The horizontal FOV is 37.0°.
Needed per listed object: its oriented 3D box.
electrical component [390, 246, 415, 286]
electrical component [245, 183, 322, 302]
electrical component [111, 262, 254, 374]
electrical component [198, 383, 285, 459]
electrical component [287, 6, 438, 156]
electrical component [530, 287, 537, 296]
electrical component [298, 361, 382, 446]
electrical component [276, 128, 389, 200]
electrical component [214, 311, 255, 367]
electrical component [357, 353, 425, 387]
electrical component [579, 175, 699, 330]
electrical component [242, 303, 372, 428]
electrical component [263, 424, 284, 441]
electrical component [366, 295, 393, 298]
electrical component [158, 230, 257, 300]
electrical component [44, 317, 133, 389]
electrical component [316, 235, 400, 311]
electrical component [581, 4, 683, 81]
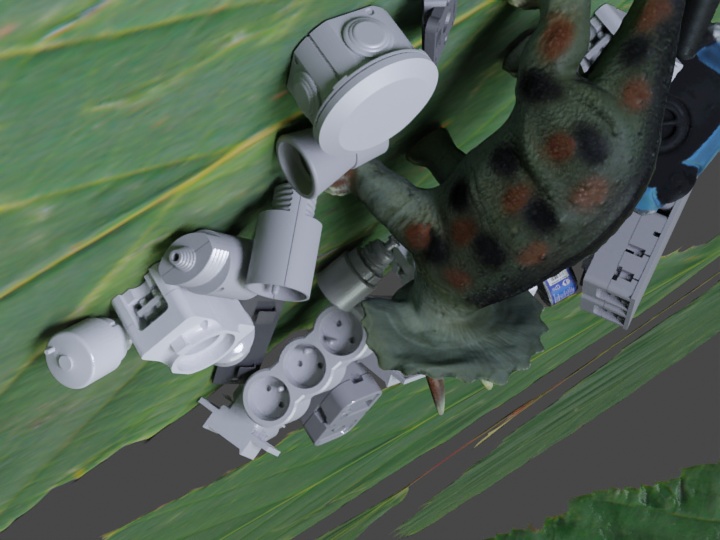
[{"bbox_3d":[0.071,0.005,0.933,0.050,0.089,0.055,-28,159,-16],"label":"electrical component"},{"bbox_3d":[-0.048,-0.024,0.718,0.043,0.081,0.043,9,165,2],"label":"electrical component"},{"bbox_3d":[-0.121,0.036,0.758,0.050,0.055,0.089,-39,159,14],"label":"electrical component"},{"bbox_3d":[-0.104,0.135,0.995,0.063,0.081,0.042,-55,162,-9],"label":"electrical component"},{"bbox_3d":[0.000,-0.108,0.621,0.080,0.051,0.080,-29,160,-12],"label":"electrical component"},{"bbox_3d":[0.120,0.004,0.996,0.048,0.099,0.099,-16,156,-11],"label":"electrical component"},{"bbox_3d":[-0.027,0.131,1.114,0.054,0.059,0.095,-17,154,-39],"label":"electrical component"},{"bbox_3d":[-0.015,-0.078,0.683,0.065,0.044,0.044,-30,160,-24],"label":"electrical component"},{"bbox_3d":[-0.106,0.055,0.845,0.048,0.048,0.062,-29,166,-12],"label":"electrical component"},{"bbox_3d":[0.034,0.074,1.067,0.042,0.081,0.063,-14,130,-44],"label":"electrical component"},{"bbox_3d":[0.278,-0.048,1.065,0.186,0.060,0.105,-62,163,-12],"label":"electrical component"},{"bbox_3d":[-0.037,0.082,0.952,0.138,0.052,0.074,-43,169,12],"label":"electrical component"},{"bbox_3d":[-0.096,0.147,1.074,0.062,0.048,0.048,-25,159,-41],"label":"electrical component"},{"bbox_3d":[0.010,0.045,0.999,0.043,0.043,0.081,-43,157,24],"label":"electrical component"},{"bbox_3d":[-0.099,-0.004,0.717,0.043,0.043,0.081,-40,159,17],"label":"electrical component"},{"bbox_3d":[-0.178,0.051,0.732,0.040,0.040,0.078,-45,175,28],"label":"electrical component"},{"bbox_3d":[0.000,0.000,0.884,0.078,0.040,0.040,-40,159,16],"label":"electrical component"},{"bbox_3d":[0.200,-0.156,0.810,0.050,0.055,0.089,-44,158,27],"label":"electrical component"}]
